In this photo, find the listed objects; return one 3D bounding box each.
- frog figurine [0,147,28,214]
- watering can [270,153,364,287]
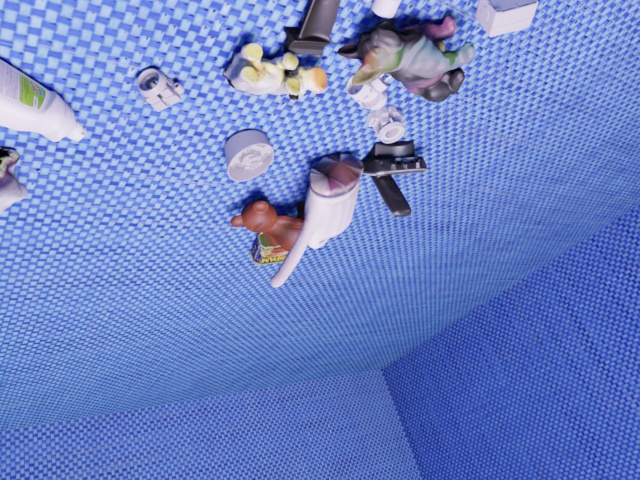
[{"bbox_3d":[-0.567,-0.072,0.855,0.139,0.124,0.156,-19,147,-47],"label":"frog figurine"},{"bbox_3d":[0.004,-0.058,1.155,0.354,0.104,0.219,-48,157,-40],"label":"watering can"}]
